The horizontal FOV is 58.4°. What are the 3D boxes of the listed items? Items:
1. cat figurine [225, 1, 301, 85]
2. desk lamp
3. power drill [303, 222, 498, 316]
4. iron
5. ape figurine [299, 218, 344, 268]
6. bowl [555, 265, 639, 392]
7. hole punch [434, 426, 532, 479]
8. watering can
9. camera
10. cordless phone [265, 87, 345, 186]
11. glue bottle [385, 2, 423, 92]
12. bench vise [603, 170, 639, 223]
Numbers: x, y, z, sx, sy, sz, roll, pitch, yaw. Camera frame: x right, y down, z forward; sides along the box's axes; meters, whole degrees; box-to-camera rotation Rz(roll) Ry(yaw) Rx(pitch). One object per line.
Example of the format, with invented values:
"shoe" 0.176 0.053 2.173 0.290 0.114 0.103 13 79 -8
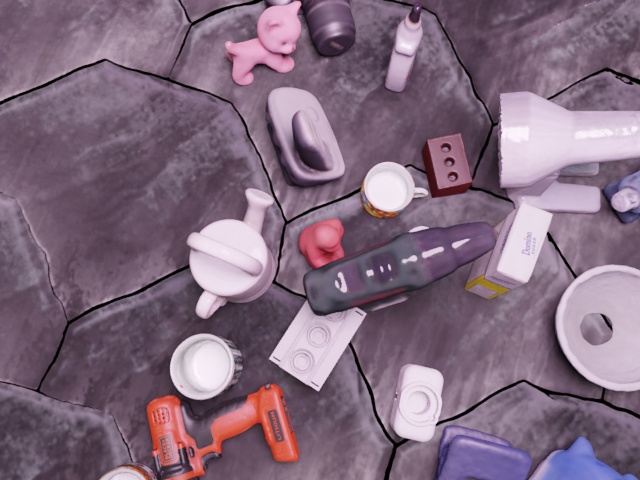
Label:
"cat figurine" -0.080 -0.294 0.838 0.128 0.118 0.067 -21 80 -4
"desk lamp" 0.311 -0.114 0.759 0.203 0.213 0.118 2 79 0
"power drill" 0.092 0.040 0.731 0.229 0.208 0.075 -19 80 -3
"iron" 0.305 0.381 0.704 0.118 0.141 0.258 37 82 6
"ape figurine" 0.007 0.003 0.797 0.076 0.092 0.078 30 81 5
"bowl" 0.395 0.120 0.787 0.167 0.075 0.167 0 80 0
"hole punch" 0.209 0.305 0.743 0.108 0.091 0.101 14 80 2
"watering can" -0.115 0.017 0.742 0.101 0.194 0.173 4 80 1
"camera" -0.007 -0.353 0.858 0.143 0.101 0.137 -14 80 -3
"cordless phone" -0.023 -0.157 0.779 0.094 0.185 0.147 -23 80 -4
"glue bottle" 0.123 -0.279 0.808 0.037 0.173 0.078 15 80 3
"bench vise" 0.499 -0.092 0.752 0.121 0.220 0.207 43 82 7
